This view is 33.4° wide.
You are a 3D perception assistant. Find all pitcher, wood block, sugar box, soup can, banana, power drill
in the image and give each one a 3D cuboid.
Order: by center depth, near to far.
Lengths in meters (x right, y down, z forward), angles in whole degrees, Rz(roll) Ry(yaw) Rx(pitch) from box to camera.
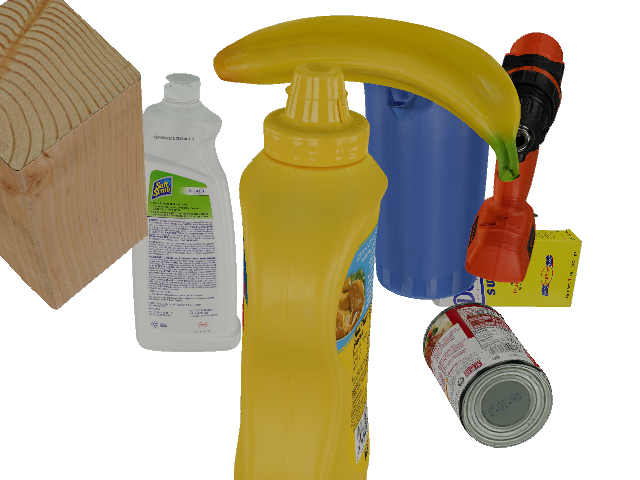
[{"bbox_3d":[0.033,-0.095,0.600,0.198,0.069,0.037,22,-30,25],"label":"banana"},{"bbox_3d":[-0.171,-0.049,0.670,0.090,0.090,0.206,-41,-13,-22],"label":"wood block"},{"bbox_3d":[0.119,0.095,0.768,0.068,0.068,0.102,0,20,-9],"label":"soup can"},{"bbox_3d":[0.162,-0.061,0.886,0.057,0.188,0.184,13,33,11],"label":"power drill"},{"bbox_3d":[0.116,-0.071,1.108,0.149,0.243,0.145,-9,24,-17],"label":"pitcher"},{"bbox_3d":[0.226,0.034,1.314,0.176,0.093,0.048,-1,21,-11],"label":"sugar box"}]

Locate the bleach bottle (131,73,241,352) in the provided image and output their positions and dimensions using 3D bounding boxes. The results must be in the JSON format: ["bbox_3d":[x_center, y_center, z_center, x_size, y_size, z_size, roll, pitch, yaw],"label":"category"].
[{"bbox_3d":[-0.118,-0.024,0.959,0.102,0.251,0.068,0,23,-10],"label":"bleach bottle"}]

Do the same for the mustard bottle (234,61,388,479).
[{"bbox_3d":[-0.004,0.022,0.439,0.058,0.192,0.096,8,25,10],"label":"mustard bottle"}]
